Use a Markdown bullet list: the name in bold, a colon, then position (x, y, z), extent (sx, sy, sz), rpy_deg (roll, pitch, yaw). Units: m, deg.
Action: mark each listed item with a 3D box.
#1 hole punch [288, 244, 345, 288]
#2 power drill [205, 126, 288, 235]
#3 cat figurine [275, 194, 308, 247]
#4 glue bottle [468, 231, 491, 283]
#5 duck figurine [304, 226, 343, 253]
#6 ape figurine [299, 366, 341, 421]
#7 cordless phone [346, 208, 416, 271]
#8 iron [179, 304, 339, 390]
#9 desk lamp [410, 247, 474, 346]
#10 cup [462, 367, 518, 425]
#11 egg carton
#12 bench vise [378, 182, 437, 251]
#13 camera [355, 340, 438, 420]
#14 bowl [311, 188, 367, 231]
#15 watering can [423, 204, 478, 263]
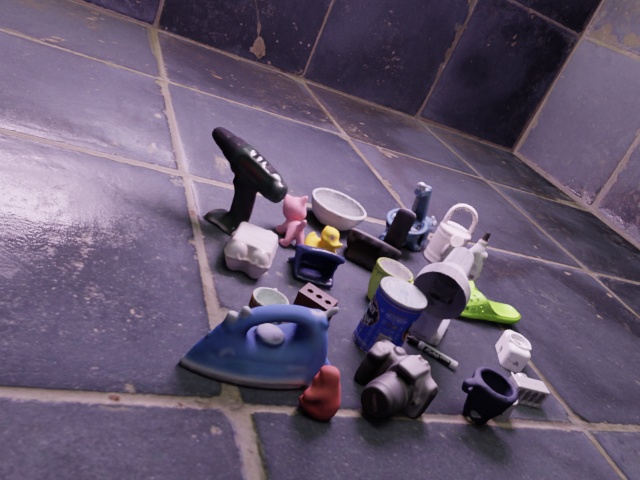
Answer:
- **hole punch**: position (-0.007, 0.043, 1.323), extent (0.109, 0.091, 0.101), rpy_deg (17, 26, -18)
- **power drill**: position (-0.191, -0.126, 1.345), extent (0.229, 0.208, 0.076), rpy_deg (32, 26, 16)
- **cat figurine**: position (-0.061, -0.056, 1.434), extent (0.067, 0.117, 0.127), rpy_deg (12, 28, -26)
- **glue bottle**: position (0.436, 0.050, 1.617), extent (0.078, 0.173, 0.037), rpy_deg (29, 25, 9)
- **duck figurine**: position (0.013, 0.005, 1.421), extent (0.104, 0.086, 0.078), rpy_deg (40, 29, 28)
- **ape figurine**: position (0.006, 0.244, 0.941), extent (0.078, 0.092, 0.076), rpy_deg (-1, 35, -43)
- **cordless phone**: position (0.157, -0.018, 1.480), extent (0.147, 0.185, 0.094), rpy_deg (26, 25, 2)
- **iron**: position (-0.091, 0.160, 0.957), extent (0.259, 0.141, 0.118), rpy_deg (8, 30, -32)
- **desk lamp**: position (0.264, 0.123, 1.269), extent (0.117, 0.213, 0.204), rpy_deg (31, 26, 13)
- **cup**: position (0.306, 0.304, 1.094), extent (0.118, 0.095, 0.091), rpy_deg (12, 28, -25)
- **egg carton**: position (-0.151, 0.019, 1.263), extent (0.107, 0.069, 0.150), rpy_deg (22, 25, -6)
- **bench vise**: position (0.271, -0.074, 1.654), extent (0.121, 0.219, 0.208), rpy_deg (33, 26, 18)
- **camera**: position (0.126, 0.252, 1.025), extent (0.142, 0.101, 0.137), rpy_deg (39, 28, 27)
- **bowl**: position (0.042, -0.075, 1.617), extent (0.167, 0.074, 0.167), rpy_deg (20, 25, -10)
- **watering can**: position (0.392, -0.013, 1.674), extent (0.101, 0.194, 0.172), rpy_deg (16, 26, -19)
